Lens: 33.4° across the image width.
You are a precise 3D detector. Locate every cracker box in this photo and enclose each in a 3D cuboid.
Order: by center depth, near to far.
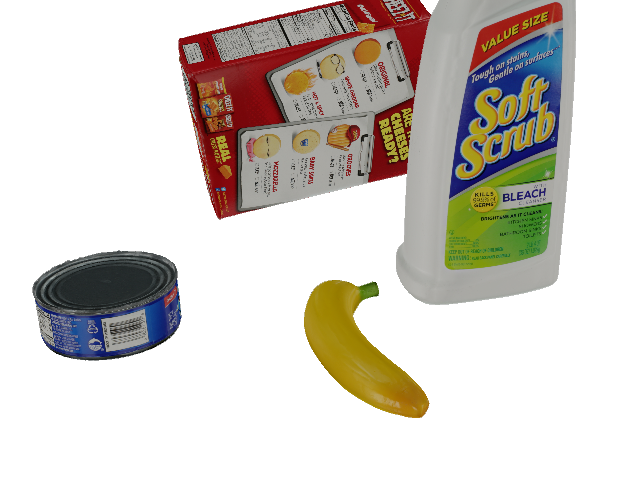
[{"bbox_3d":[-0.008,-0.122,0.952,0.213,0.164,0.072,-15,44,-7],"label":"cracker box"}]

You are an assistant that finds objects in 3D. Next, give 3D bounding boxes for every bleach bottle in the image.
[{"bbox_3d":[0.094,-0.089,0.612,0.102,0.251,0.068,-7,28,-9],"label":"bleach bottle"}]

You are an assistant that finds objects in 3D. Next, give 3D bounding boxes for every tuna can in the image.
[{"bbox_3d":[-0.127,0.038,0.641,0.086,0.034,0.086,-3,22,1],"label":"tuna can"}]

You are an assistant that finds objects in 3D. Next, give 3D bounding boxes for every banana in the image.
[{"bbox_3d":[0.025,0.071,0.782,0.069,0.037,0.198,-8,25,-5],"label":"banana"}]
